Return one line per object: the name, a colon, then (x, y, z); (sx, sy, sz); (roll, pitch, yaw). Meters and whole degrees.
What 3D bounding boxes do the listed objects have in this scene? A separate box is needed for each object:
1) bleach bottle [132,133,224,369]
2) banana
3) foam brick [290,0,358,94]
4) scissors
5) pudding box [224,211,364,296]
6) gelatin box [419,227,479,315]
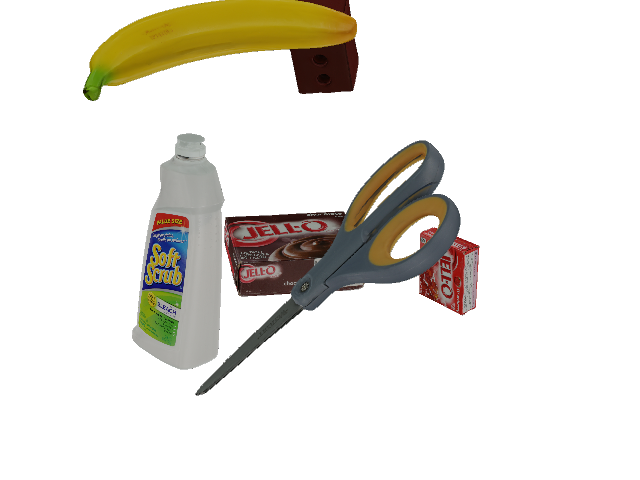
bleach bottle: (-0.149, 0.007, 1.137); (0.103, 0.251, 0.067); (26, 31, 37)
banana: (-0.074, -0.134, 0.726); (0.197, 0.070, 0.037); (-19, -37, -20)
foam brick: (0.002, -0.178, 0.967); (0.053, 0.051, 0.078); (-2, -43, 12)
scissors: (0.007, 0.031, 0.595); (0.016, 0.202, 0.096); (37, 4, -32)
pudding box: (-0.024, 0.010, 0.933); (0.113, 0.039, 0.090); (-1, 27, -12)
gelatin box: (0.156, 0.037, 1.303); (0.030, 0.089, 0.073); (-23, 34, -35)
